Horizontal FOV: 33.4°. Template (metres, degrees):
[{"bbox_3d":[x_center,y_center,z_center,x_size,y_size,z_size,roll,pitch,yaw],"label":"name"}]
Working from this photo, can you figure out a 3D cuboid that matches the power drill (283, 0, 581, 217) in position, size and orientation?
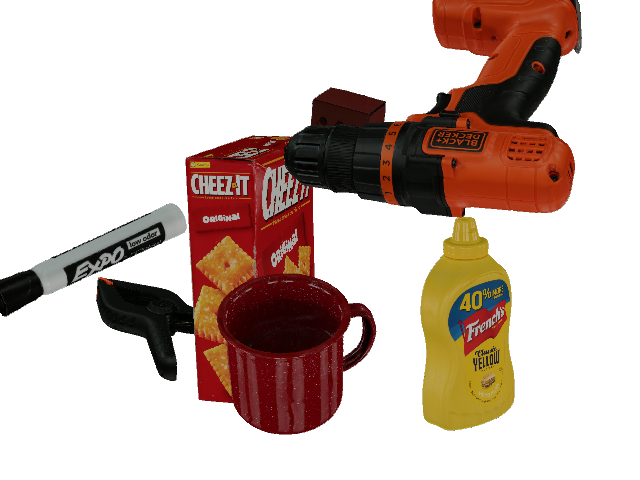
[{"bbox_3d":[0.085,-0.096,0.697,0.185,0.187,0.057,8,-37,22],"label":"power drill"}]

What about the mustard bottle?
[{"bbox_3d":[0.136,0.073,0.988,0.096,0.192,0.058,-13,17,-33],"label":"mustard bottle"}]

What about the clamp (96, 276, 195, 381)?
[{"bbox_3d":[-0.169,0.086,1.119,0.210,0.036,0.164,19,20,28],"label":"clamp"}]

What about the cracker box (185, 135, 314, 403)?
[{"bbox_3d":[-0.055,0.020,0.965,0.072,0.214,0.164,3,13,16],"label":"cracker box"}]

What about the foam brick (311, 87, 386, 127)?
[{"bbox_3d":[0.033,-0.145,1.285,0.078,0.053,0.051,17,32,22],"label":"foam brick"}]

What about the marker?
[{"bbox_3d":[-0.127,0.010,0.582,0.120,0.020,0.020,-27,16,-34],"label":"marker"}]

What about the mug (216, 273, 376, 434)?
[{"bbox_3d":[-0.014,0.080,0.764,0.117,0.081,0.093,-17,38,-21],"label":"mug"}]
